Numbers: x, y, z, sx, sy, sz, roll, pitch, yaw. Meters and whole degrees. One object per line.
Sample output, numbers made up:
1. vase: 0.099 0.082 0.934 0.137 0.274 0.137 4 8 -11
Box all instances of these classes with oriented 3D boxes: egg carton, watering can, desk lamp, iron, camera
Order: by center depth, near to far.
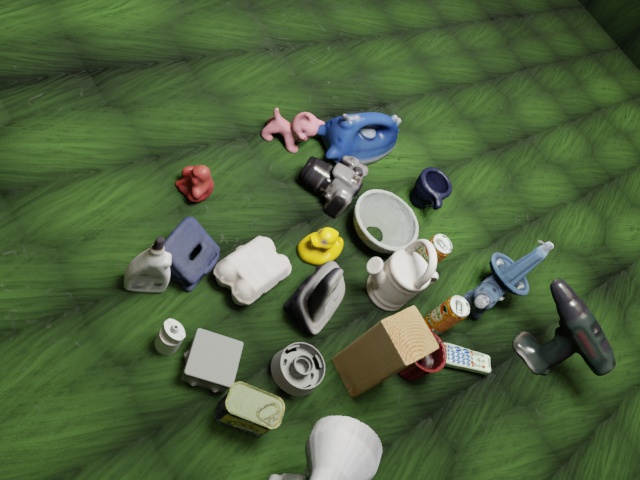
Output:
1. desk lamp: -0.009 0.398 0.900 0.118 0.213 0.203 37 51 -2
2. egg carton: -0.133 0.059 1.140 0.107 0.069 0.151 47 51 6
3. watering can: 0.179 0.071 1.218 0.173 0.193 0.101 -16 69 -34
4. camera: 0.031 -0.151 1.339 0.137 0.100 0.143 33 51 -6
5. iron: 0.122 -0.274 1.438 0.259 0.141 0.118 -12 67 -33

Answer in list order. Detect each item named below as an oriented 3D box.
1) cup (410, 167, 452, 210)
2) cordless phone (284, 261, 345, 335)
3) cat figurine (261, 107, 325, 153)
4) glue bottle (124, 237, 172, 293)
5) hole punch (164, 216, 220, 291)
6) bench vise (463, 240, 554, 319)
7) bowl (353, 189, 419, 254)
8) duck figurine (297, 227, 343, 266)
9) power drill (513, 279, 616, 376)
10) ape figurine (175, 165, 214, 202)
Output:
1. cup: 0.274 -0.112 1.447 0.092 0.094 0.117 11 56 -22
2. cordless phone: 0.019 0.091 1.126 0.094 0.184 0.148 38 51 -2
3. cat figurine: -0.059 -0.273 1.357 0.128 0.117 0.067 23 52 -13
4. glue bottle: -0.292 0.041 1.000 0.078 0.173 0.037 7 57 -24
5. hole punch: -0.246 0.025 1.088 0.101 0.091 0.109 35 51 -4
6. bench vise: 0.443 0.096 1.326 0.121 0.219 0.208 36 51 -3
7. bowl: 0.142 -0.031 1.340 0.168 0.074 0.167 14 55 -20
8. duck figurine: 0.011 0.004 1.240 0.105 0.086 0.077 -8 64 -31
9. power drill: 0.548 0.220 1.311 0.076 0.208 0.229 -32 78 -38
10. ape figurine: -0.251 -0.123 1.177 0.076 0.092 0.078 10 57 -22
